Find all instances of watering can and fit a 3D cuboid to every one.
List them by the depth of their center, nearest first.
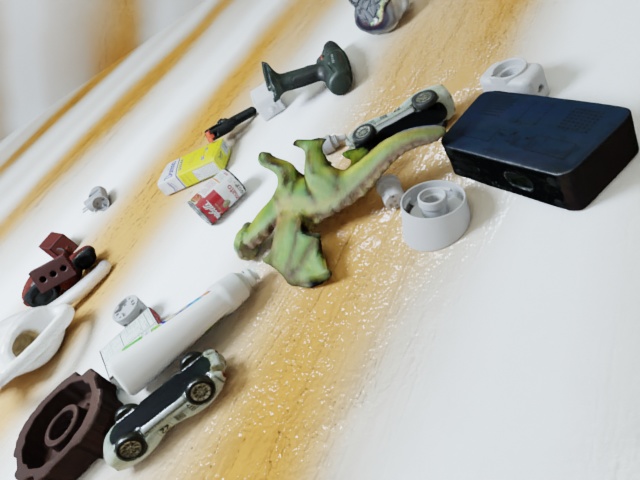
[{"bbox_3d":[-0.568,0.176,1.026,0.223,0.102,0.355,-20,25,23],"label":"watering can"}]

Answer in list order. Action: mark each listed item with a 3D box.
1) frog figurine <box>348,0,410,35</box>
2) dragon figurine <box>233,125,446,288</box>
[{"bbox_3d":[0.164,-0.576,1.291,0.136,0.122,0.161,-15,5,39],"label":"frog figurine"},{"bbox_3d":[0.002,-0.041,0.816,0.408,0.121,0.246,-7,68,39],"label":"dragon figurine"}]
